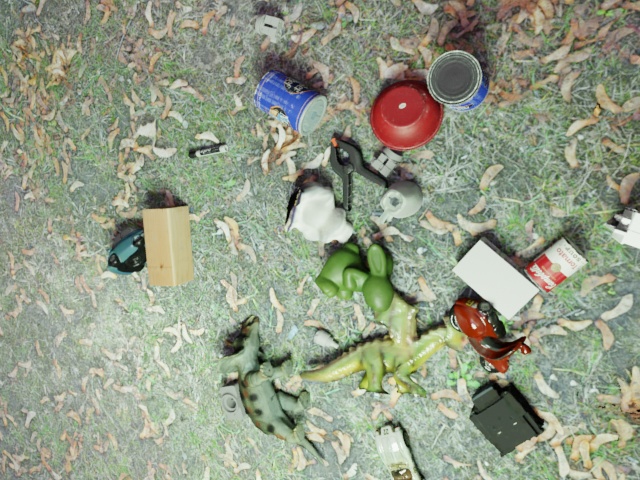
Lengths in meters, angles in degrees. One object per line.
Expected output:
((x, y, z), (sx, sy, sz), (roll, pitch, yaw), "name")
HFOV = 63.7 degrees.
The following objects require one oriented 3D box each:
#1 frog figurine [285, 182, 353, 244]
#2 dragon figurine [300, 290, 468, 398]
((0.004, -0.061, 1.216), (0.159, 0.123, 0.137), (16, 96, -16), "frog figurine")
((0.143, 0.233, 1.192), (0.410, 0.121, 0.245), (1, 80, 22), "dragon figurine")
